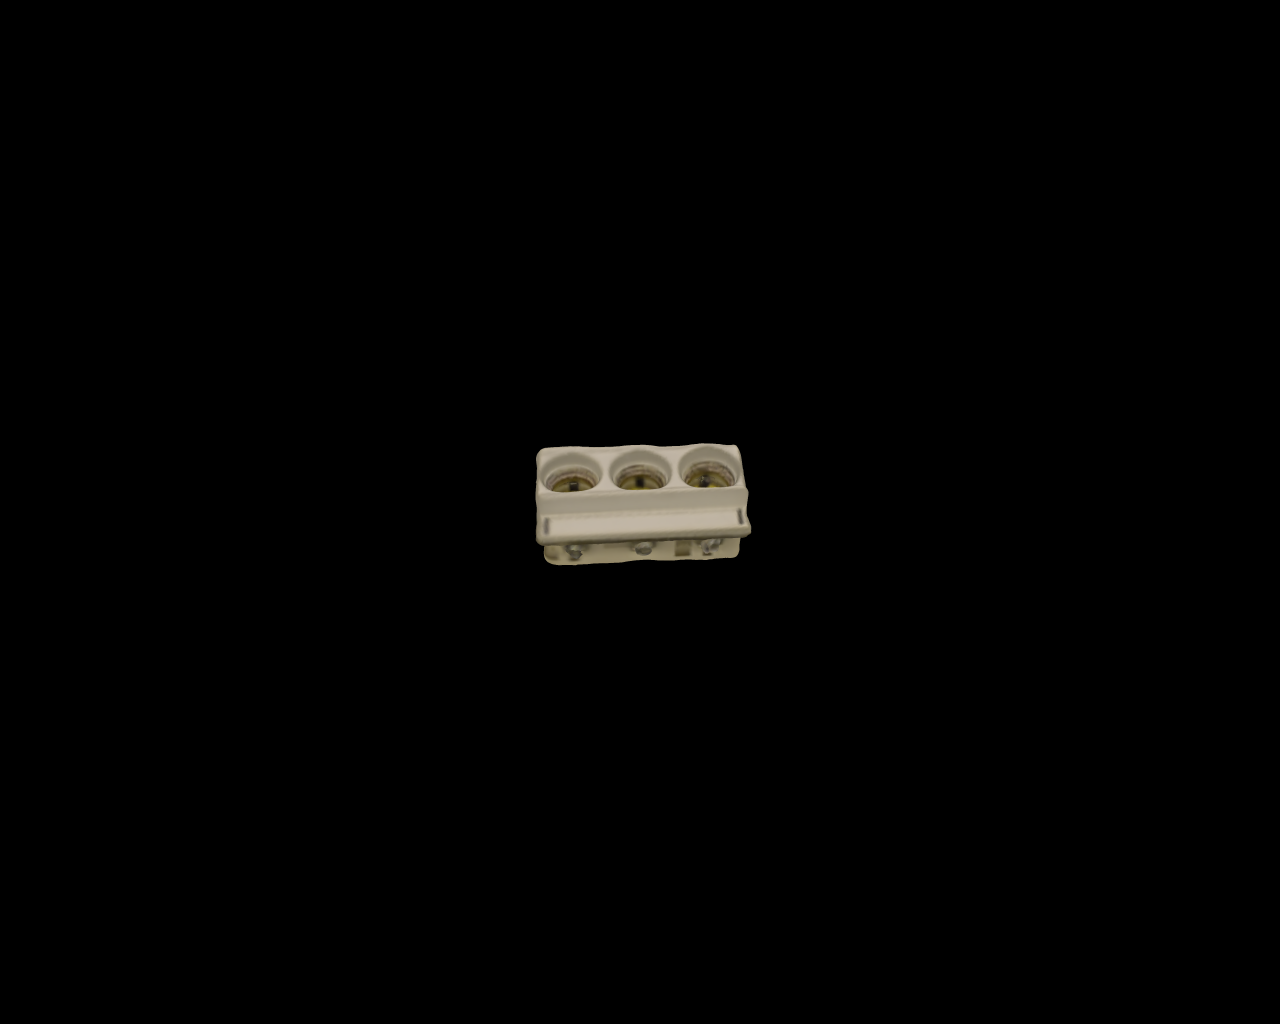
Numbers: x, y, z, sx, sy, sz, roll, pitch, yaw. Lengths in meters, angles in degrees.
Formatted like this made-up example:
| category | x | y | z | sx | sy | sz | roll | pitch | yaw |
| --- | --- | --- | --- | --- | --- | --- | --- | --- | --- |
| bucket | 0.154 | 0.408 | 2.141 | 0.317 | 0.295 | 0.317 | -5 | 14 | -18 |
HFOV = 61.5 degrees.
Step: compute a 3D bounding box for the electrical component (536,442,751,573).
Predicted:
| category | x | y | z | sx | sy | sz | roll | pitch | yaw |
| --- | --- | --- | --- | --- | --- | --- | --- | --- | --- |
| electrical component | 0.001 | -0.003 | 0.650 | 0.121 | 0.063 | 0.079 | -2 | 43 | -2 |
